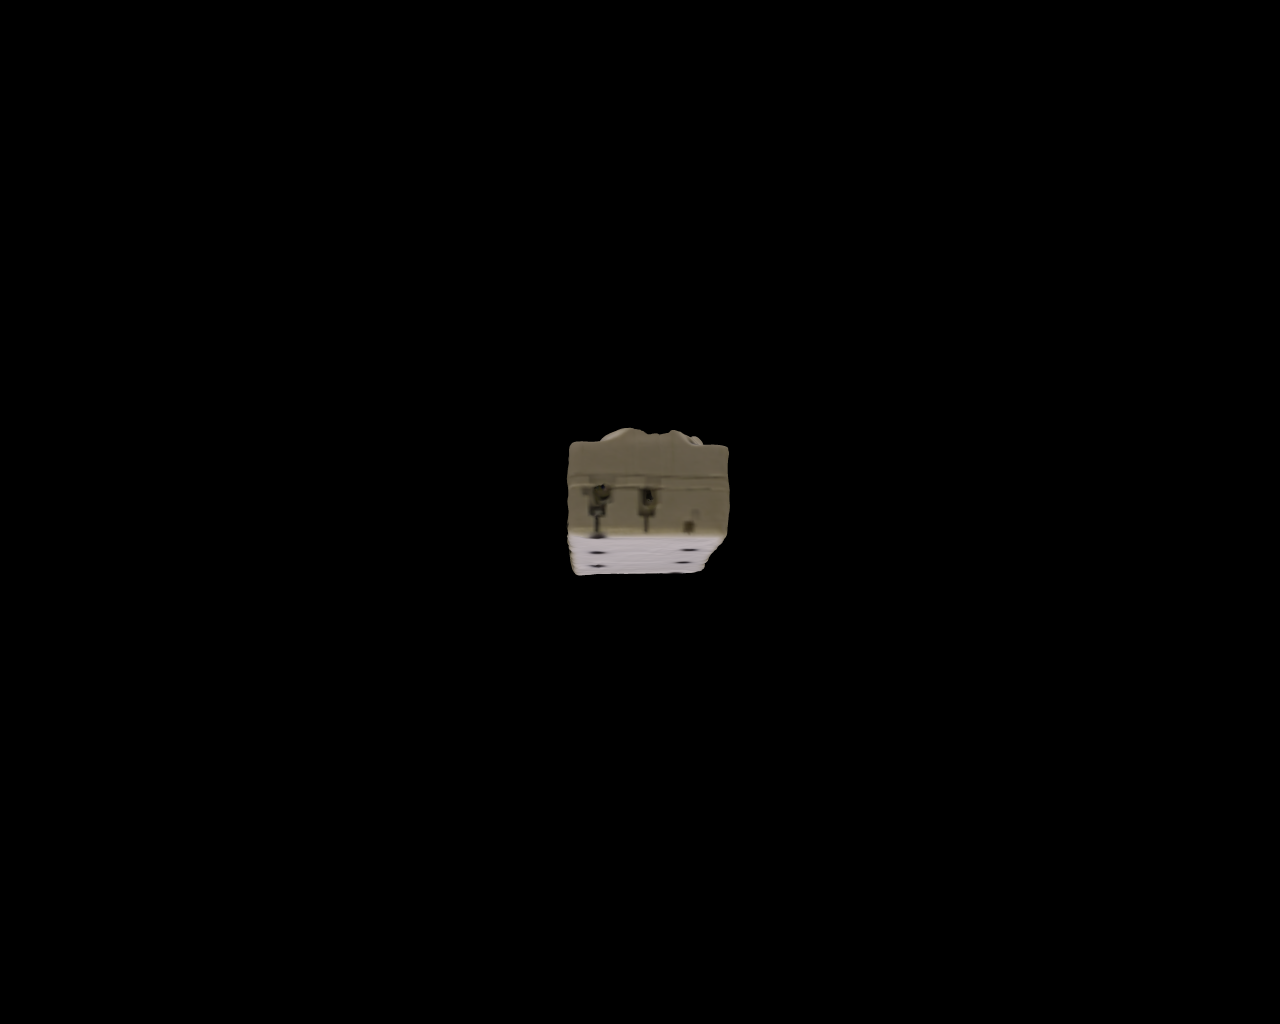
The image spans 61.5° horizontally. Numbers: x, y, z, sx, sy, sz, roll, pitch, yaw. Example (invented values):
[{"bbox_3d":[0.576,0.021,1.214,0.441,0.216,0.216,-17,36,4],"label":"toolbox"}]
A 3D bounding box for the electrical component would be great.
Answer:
[{"bbox_3d":[0.001,-0.003,0.650,0.089,0.061,0.150,1,-11,-4],"label":"electrical component"}]
